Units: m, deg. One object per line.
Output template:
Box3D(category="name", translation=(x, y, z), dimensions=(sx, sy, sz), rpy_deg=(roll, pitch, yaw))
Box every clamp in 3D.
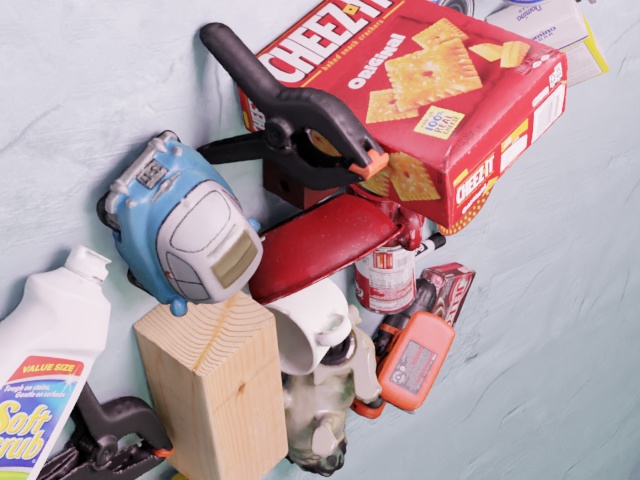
Box3D(category="clamp", translation=(-0.192, 0.166, 0.903), dimensions=(0.209, 0.036, 0.164), rpy_deg=(8, 108, -58))
Box3D(category="clamp", translation=(-0.030, -0.079, 0.807), dimensions=(0.039, 0.172, 0.120), rpy_deg=(-39, 155, -37))

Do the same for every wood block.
Box3D(category="wood block", translation=(-0.094, 0.141, 0.979), dimensions=(0.090, 0.090, 0.206), rpy_deg=(-39, 145, -31))

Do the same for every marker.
Box3D(category="marker", translation=(0.111, 0.018, 1.258), dimensions=(0.120, 0.020, 0.020), rpy_deg=(-28, 138, -43))

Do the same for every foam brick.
Box3D(category="foam brick", translation=(-0.016, -0.076, 0.939), dimensions=(0.051, 0.053, 0.078), rpy_deg=(-36, 143, -35))

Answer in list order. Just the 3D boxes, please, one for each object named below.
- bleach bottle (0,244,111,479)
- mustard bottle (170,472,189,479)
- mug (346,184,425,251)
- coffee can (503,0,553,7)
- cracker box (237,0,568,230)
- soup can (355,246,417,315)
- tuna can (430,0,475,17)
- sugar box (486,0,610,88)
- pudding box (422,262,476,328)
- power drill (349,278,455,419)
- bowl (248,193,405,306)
Box3D(category="bleach bottle", translation=(-0.230, 0.116, 0.767), dimensions=(0.102, 0.068, 0.251), rpy_deg=(33, 83, -41))
Box3D(category="mustard bottle", translation=(-0.120, 0.260, 1.080), dimensions=(0.191, 0.058, 0.096), rpy_deg=(-33, 143, -38))
Box3D(category="mug", translation=(0.071, -0.038, 1.051), dimensions=(0.093, 0.117, 0.081), rpy_deg=(-20, 143, -15))
Box3D(category="coffee can", translation=(0.185, -0.295, 0.996), dimensions=(0.103, 0.103, 0.140), rpy_deg=(-59, 151, -1))
Box3D(category="cracker box", translation=(0.064, -0.120, 0.855), dimensions=(0.164, 0.214, 0.072), rpy_deg=(-43, 145, -27))
Box3D(category="soup can", translation=(0.071, 0.023, 1.149), dimensions=(0.068, 0.069, 0.102), rpy_deg=(-41, 146, -30))
Box3D(category="tuna can", translation=(0.113, -0.211, 1.033), dimensions=(0.086, 0.034, 0.086), rpy_deg=(-38, 145, -34))
Box3D(category="sugar box", translation=(0.258, -0.219, 1.197), dimensions=(0.093, 0.048, 0.176), rpy_deg=(-20, 158, 21))
Box3D(category="pudding box", translation=(0.149, 0.087, 1.360), dimensions=(0.089, 0.039, 0.113), rpy_deg=(-8, 124, -57))
Box3D(category="power drill", translation=(0.099, 0.123, 1.219), dimensions=(0.184, 0.057, 0.188), rpy_deg=(-64, -177, -8))
Box3D(category="bowl", translation=(-0.006, 0.001, 0.971), dimensions=(0.162, 0.055, 0.162), rpy_deg=(-27, -176, 2))
